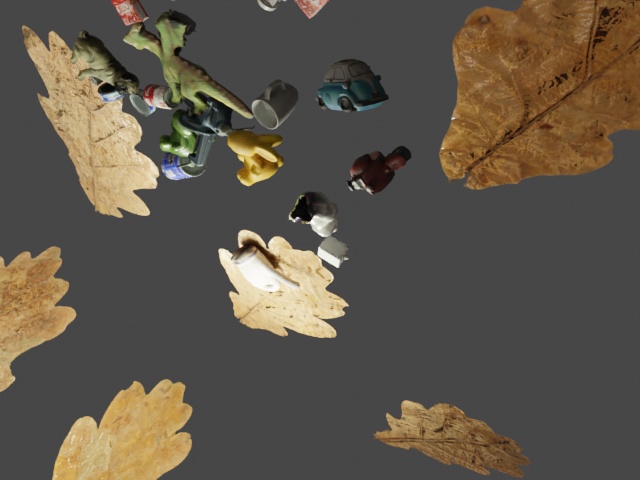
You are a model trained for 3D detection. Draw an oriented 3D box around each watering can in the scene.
[{"bbox_3d":[-0.224,0.115,2.016,0.346,0.106,0.222,-8,125,54],"label":"watering can"}]

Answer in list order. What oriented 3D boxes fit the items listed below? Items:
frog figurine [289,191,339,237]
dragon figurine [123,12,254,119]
[{"bbox_3d":[0.005,-0.076,1.519,0.158,0.124,0.136,15,159,-39],"label":"frog figurine"},{"bbox_3d":[-0.346,-0.458,1.315,0.413,0.124,0.237,24,154,26],"label":"dragon figurine"}]
